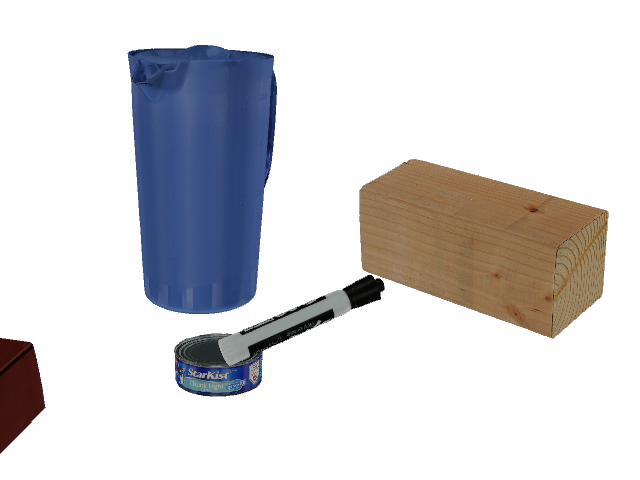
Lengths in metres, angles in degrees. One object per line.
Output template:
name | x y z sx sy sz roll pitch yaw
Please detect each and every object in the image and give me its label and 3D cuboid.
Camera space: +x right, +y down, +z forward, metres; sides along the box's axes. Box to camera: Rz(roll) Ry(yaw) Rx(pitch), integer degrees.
foam brick | -0.223 0.103 0.685 0.053 0.051 0.078 6 29 22
tuna can | -0.099 0.120 1.035 0.086 0.034 0.086 1 15 0
wood block | 0.143 0.001 0.969 0.206 0.090 0.090 19 35 37
marker | -0.011 0.053 0.726 0.121 0.020 0.020 -23 6 -14
pitcher | -0.106 -0.062 1.010 0.149 0.243 0.145 -1 15 -13
